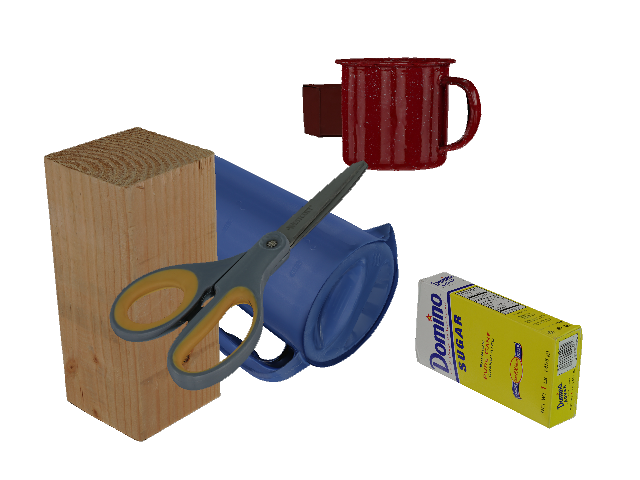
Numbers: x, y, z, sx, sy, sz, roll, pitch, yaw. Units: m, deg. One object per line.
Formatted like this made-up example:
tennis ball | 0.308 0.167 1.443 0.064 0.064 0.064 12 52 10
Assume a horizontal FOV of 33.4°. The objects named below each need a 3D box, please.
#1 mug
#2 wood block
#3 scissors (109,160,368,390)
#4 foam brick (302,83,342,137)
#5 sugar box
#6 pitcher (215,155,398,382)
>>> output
mug | 0.068 -0.098 0.818 0.117 0.081 0.093 6 13 29
wood block | -0.137 0.032 0.802 0.090 0.206 0.090 20 31 35
scissors | -0.049 0.007 0.626 0.096 0.016 0.201 12 45 18
foam brick | 0.026 -0.134 1.095 0.078 0.051 0.053 -3 12 -18
sugar box | 0.165 0.101 1.019 0.048 0.093 0.176 -15 24 -39
pitcher | -0.060 0.016 1.025 0.243 0.145 0.148 31 32 31
